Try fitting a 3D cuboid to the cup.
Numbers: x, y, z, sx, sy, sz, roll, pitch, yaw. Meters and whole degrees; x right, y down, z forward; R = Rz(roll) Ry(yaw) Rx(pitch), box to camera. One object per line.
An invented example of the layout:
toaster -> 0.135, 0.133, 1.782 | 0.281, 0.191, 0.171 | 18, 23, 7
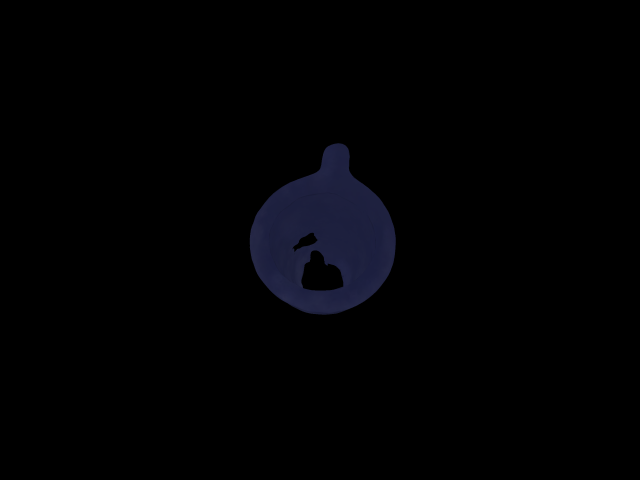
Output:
cup -> 0.004, 0.001, 0.400 | 0.091, 0.095, 0.118 | 7, 70, 3
